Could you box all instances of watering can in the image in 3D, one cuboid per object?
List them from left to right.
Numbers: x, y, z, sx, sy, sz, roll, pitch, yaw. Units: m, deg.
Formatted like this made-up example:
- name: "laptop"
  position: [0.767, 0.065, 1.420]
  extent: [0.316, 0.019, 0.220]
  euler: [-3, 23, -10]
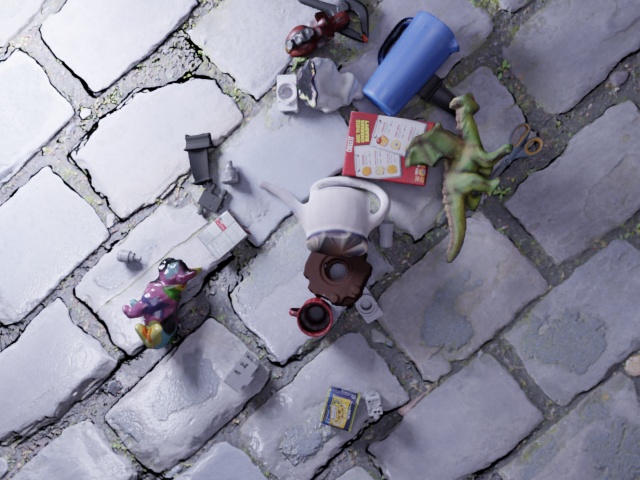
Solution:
- name: "watering can"
  position: [0.004, -0.065, 1.300]
  extent: [0.347, 0.102, 0.229]
  euler: [2, 58, 6]

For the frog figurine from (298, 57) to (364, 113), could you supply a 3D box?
- name: "frog figurine"
  position: [0.028, -0.397, 1.319]
  extent: [0.160, 0.121, 0.138]
  euler: [-9, 84, -32]

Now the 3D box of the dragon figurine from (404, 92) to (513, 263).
- name: "dragon figurine"
  position: [0.316, -0.172, 1.268]
  extent: [0.242, 0.122, 0.411]
  euler: [26, 86, -7]
